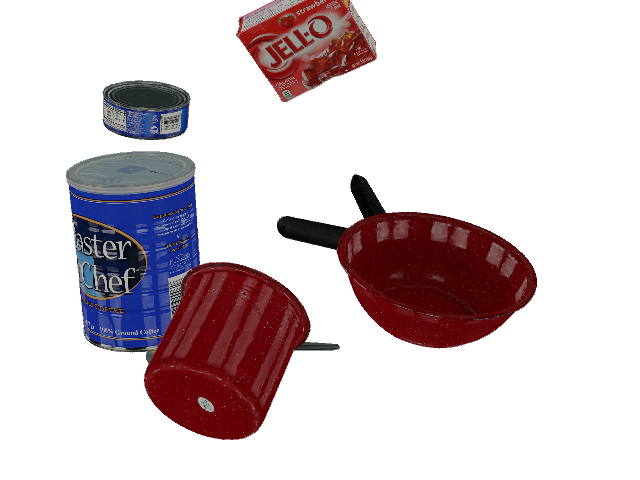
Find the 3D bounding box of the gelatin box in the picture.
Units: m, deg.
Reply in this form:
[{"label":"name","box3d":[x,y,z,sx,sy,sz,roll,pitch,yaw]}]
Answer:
[{"label":"gelatin box","box3d":[-0.011,-0.159,0.845,0.089,0.073,0.030,-22,37,20]}]

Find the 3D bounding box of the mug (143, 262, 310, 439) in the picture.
[{"label":"mug","box3d":[-0.071,0.079,0.702,0.093,0.081,0.117,42,-43,-22]}]

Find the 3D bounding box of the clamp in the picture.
[{"label":"clamp","box3d":[0.063,0.004,1.244,0.210,0.036,0.164,39,43,27]}]

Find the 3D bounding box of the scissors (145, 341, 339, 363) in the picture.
[{"label":"scissors","box3d":[-0.087,0.112,1.073,0.202,0.016,0.096,6,17,9]}]

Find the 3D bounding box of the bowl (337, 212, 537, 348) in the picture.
[{"label":"bowl","box3d":[0.090,0.039,0.863,0.162,0.055,0.162,6,29,-4]}]

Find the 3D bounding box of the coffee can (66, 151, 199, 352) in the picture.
[{"label":"coffee can","box3d":[-0.150,0.007,0.878,0.103,0.140,0.103,-1,20,0]}]

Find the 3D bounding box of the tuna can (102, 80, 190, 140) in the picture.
[{"label":"tuna can","box3d":[-0.173,-0.130,1.059,0.086,0.034,0.086,6,25,-3]}]
